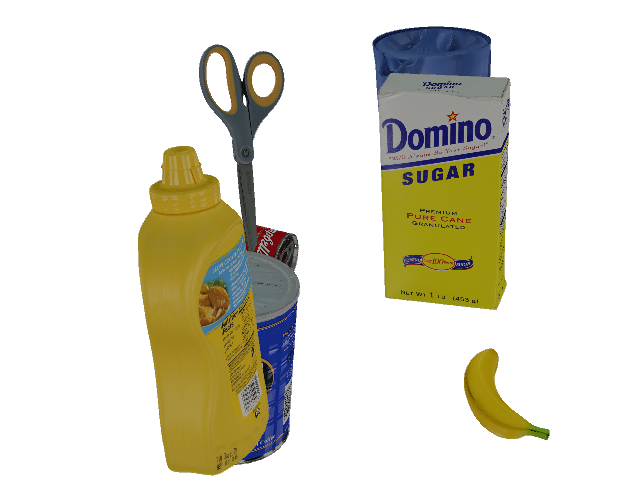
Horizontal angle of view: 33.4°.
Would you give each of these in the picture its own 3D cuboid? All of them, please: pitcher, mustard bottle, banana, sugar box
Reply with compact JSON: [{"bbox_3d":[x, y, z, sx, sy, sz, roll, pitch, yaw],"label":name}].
[{"bbox_3d":[0.138,-0.126,1.256,0.149,0.243,0.145,-4,26,-2],"label":"pitcher"},{"bbox_3d":[-0.072,0.037,0.645,0.058,0.192,0.096,2,21,19],"label":"mustard bottle"},{"bbox_3d":[0.206,0.185,1.275,0.069,0.037,0.198,9,23,-15],"label":"banana"},{"bbox_3d":[0.094,-0.036,0.809,0.093,0.176,0.048,5,31,17],"label":"sugar box"}]

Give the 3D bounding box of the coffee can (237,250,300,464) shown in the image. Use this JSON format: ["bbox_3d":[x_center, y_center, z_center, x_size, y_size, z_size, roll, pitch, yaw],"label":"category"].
[{"bbox_3d":[-0.071,0.092,0.855,0.103,0.140,0.103,3,29,-2],"label":"coffee can"}]

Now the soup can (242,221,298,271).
[{"bbox_3d":[-0.086,0.013,1.261,0.102,0.068,0.068,14,5,20],"label":"soup can"}]

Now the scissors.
[{"bbox_3d":[-0.061,-0.099,1.052,0.096,0.202,0.016,-23,10,-25],"label":"scissors"}]
